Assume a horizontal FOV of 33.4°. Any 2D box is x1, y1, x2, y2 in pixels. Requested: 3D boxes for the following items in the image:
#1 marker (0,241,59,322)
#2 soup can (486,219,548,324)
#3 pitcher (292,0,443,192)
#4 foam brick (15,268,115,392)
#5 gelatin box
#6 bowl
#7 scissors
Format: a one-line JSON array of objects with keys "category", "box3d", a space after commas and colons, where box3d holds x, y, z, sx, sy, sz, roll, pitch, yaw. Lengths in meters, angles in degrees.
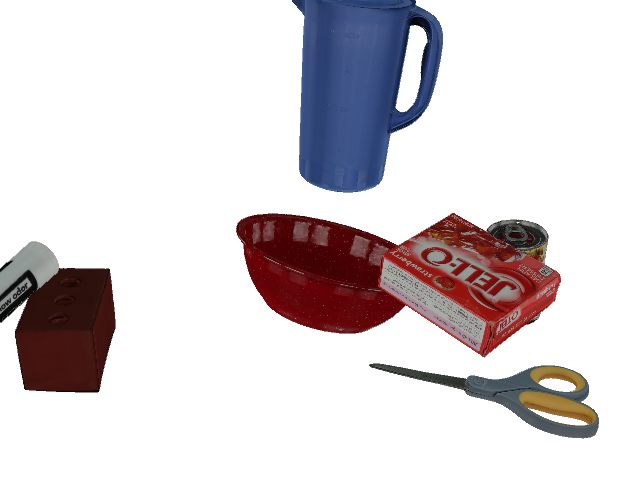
[{"category": "marker", "box3d": [-0.159, 0.042, 0.460, 0.020, 0.020, 0.121, 0, 36, 39]}, {"category": "soup can", "box3d": [0.218, 0.036, 1.201, 0.068, 0.102, 0.068, -2, 29, 1]}, {"category": "pitcher", "box3d": [0.046, -0.185, 1.301, 0.144, 0.243, 0.149, -8, 29, -26]}, {"category": "foam brick", "box3d": [-0.175, 0.061, 0.740, 0.053, 0.051, 0.078, 0, 31, -2]}, {"category": "gelatin box", "box3d": [0.093, 0.025, 0.669, 0.089, 0.030, 0.073, 33, 44, 32]}, {"category": "bowl", "box3d": [0.005, 0.031, 0.859, 0.162, 0.055, 0.162, 13, 16, -4]}, {"category": "scissors", "box3d": [0.153, 0.123, 0.954, 0.202, 0.016, 0.096, 19, 31, 20]}]
